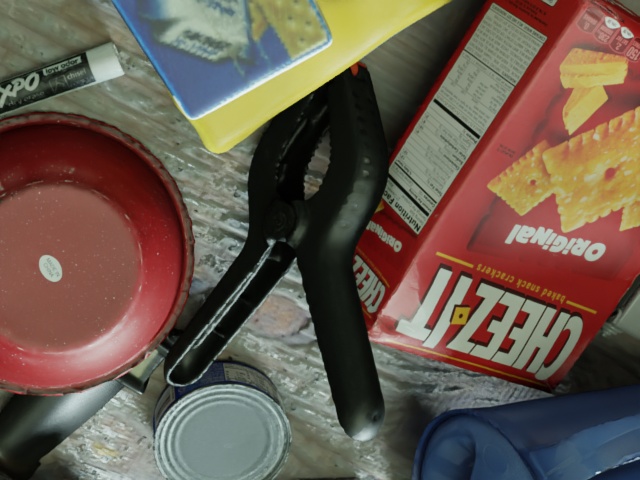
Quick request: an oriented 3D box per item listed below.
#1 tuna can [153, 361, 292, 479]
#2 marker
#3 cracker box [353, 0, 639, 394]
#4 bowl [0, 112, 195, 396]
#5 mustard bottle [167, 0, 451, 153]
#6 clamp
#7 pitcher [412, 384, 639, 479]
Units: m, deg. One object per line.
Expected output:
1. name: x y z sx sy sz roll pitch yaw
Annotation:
1. tuna can: -0.062 0.120 0.672 0.086 0.034 0.086 -4 113 -9
2. marker: -0.166 -0.079 0.577 0.121 0.020 0.020 -19 115 -2
3. cracker box: 0.123 -0.027 0.598 0.163 0.072 0.214 20 110 -36
4. bowl: -0.144 0.012 0.576 0.162 0.055 0.162 -2 97 -15
5. mustard bottle: 0.010 -0.122 0.548 0.191 0.096 0.058 -33 113 5
6. clamp: -0.004 0.001 0.576 0.036 0.165 0.210 20 88 -44
7. pitcher: 0.192 0.144 0.644 0.242 0.149 0.145 -7 102 -28
